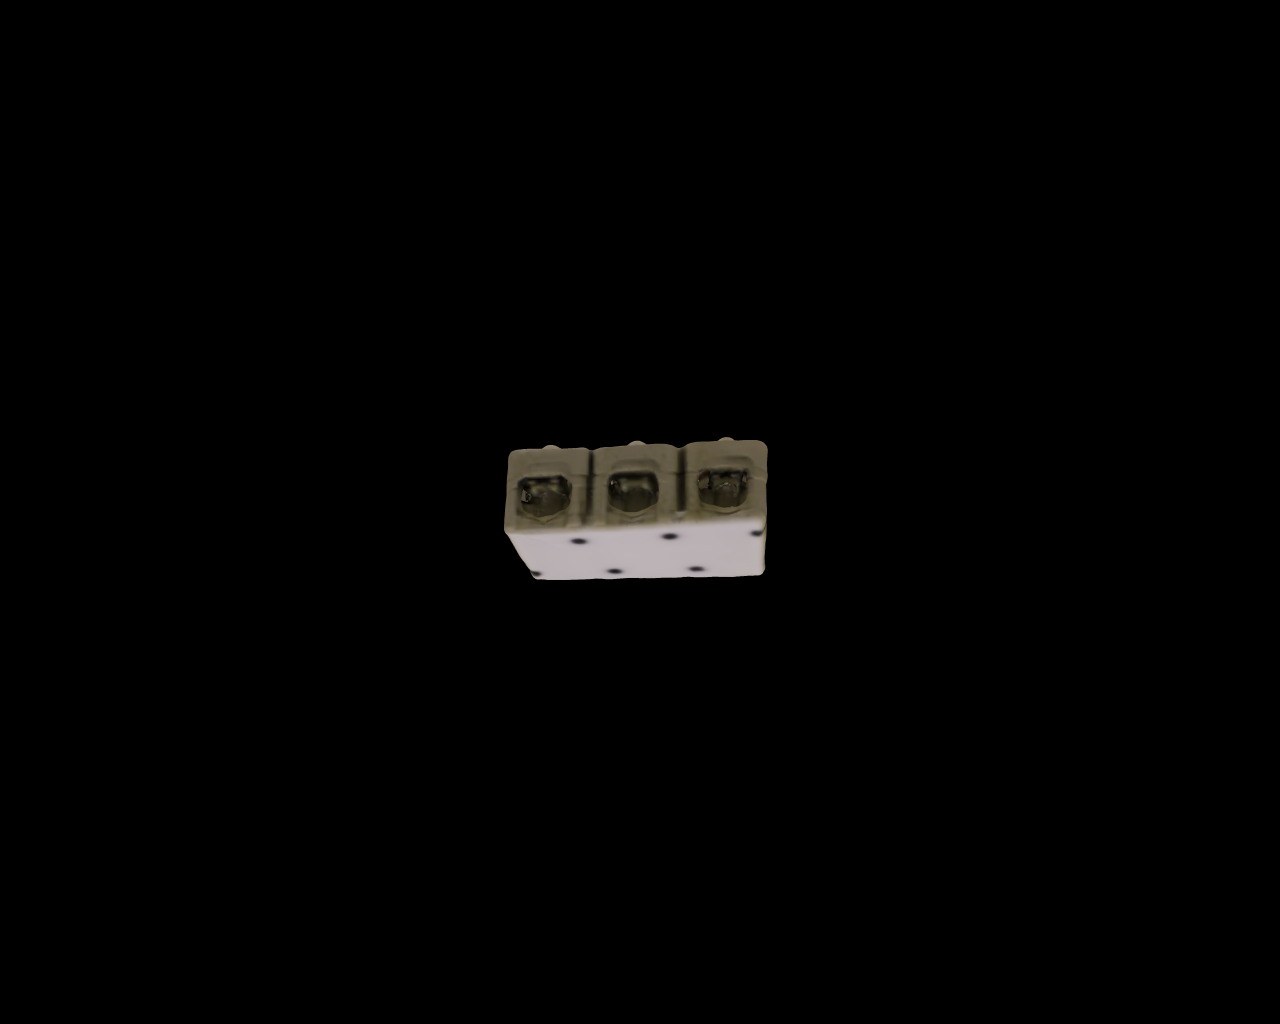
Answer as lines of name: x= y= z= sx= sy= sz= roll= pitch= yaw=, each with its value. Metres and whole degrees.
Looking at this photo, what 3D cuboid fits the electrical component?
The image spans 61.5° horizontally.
electrical component: x=0.001 y=-0.003 z=0.650 sx=0.150 sy=0.062 sz=0.089 roll=-2 pitch=-23 yaw=5
